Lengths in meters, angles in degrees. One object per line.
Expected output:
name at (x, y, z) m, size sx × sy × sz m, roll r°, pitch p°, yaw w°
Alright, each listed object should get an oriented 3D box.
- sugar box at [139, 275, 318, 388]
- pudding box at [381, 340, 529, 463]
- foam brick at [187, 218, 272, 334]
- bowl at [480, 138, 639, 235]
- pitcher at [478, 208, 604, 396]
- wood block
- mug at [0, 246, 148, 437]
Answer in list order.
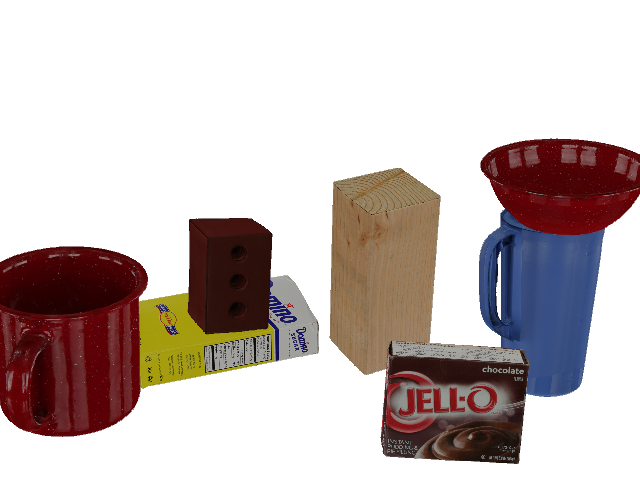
sugar box at (-0.098, 0.085, 1.029) m, size 0.176 × 0.048 × 0.093 m, roll -12°, pitch 33°, yaw -16°
pudding box at (0.108, 0.131, 0.865) m, size 0.113 × 0.090 × 0.039 m, roll 2°, pitch 19°, yaw 1°
foam brick at (-0.070, 0.025, 0.817) m, size 0.052 × 0.078 × 0.051 m, roll -4°, pitch 15°, yaw -22°
bowl at (0.234, -0.048, 1.022) m, size 0.162 × 0.055 × 0.162 m, roll -2°, pitch 24°, yaw 1°
pitcher at (0.288, 0.079, 1.398) m, size 0.149 × 0.243 × 0.144 m, roll 6°, pitch 20°, yaw 16°
wood block at (0.069, 0.035, 1.207) m, size 0.090 × 0.206 × 0.090 m, roll -14°, pitch 32°, yaw -24°
mug at (-0.147, 0.063, 0.604) m, size 0.093 × 0.081 × 0.117 m, roll 5°, pitch 24°, yaw 5°
